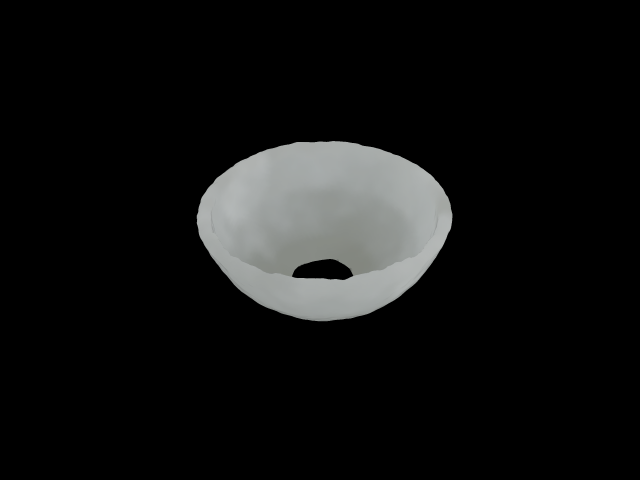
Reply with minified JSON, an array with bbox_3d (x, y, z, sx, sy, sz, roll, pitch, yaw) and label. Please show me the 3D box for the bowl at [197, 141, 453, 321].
[{"bbox_3d":[0.004,0.001,0.400,0.167,0.075,0.167,0,39,0],"label":"bowl"}]
